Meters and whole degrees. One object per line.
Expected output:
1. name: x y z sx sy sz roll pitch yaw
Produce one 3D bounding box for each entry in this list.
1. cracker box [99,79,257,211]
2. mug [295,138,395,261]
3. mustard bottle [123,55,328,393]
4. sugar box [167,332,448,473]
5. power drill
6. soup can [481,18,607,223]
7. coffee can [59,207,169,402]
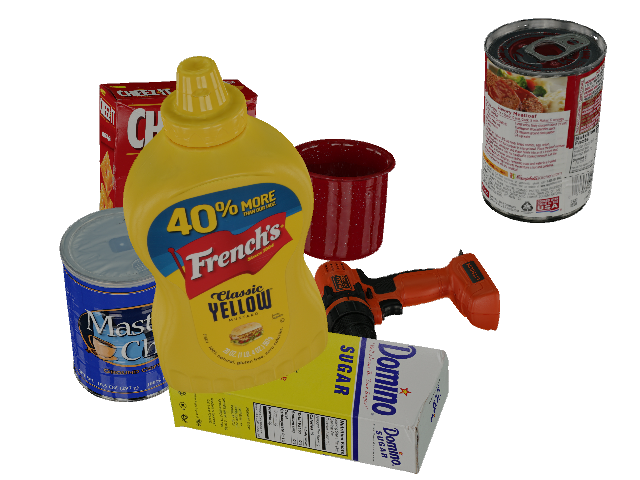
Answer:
1. cracker box: -0.160 -0.066 1.192 0.163 0.214 0.072 -6 26 -27
2. mug: 0.005 -0.037 0.930 0.117 0.081 0.093 13 28 20
3. mustard bottle: -0.050 -0.007 0.551 0.096 0.191 0.058 -12 39 -8
4. sugar box: -0.006 0.102 0.739 0.176 0.048 0.093 5 30 18
5. power drill: 0.094 0.070 1.154 0.187 0.057 0.184 -5 28 -8
6. soup can: 0.130 -0.070 0.630 0.068 0.102 0.068 -3 37 2
7. coffee can: -0.171 0.056 0.937 0.103 0.140 0.103 3 38 -2
